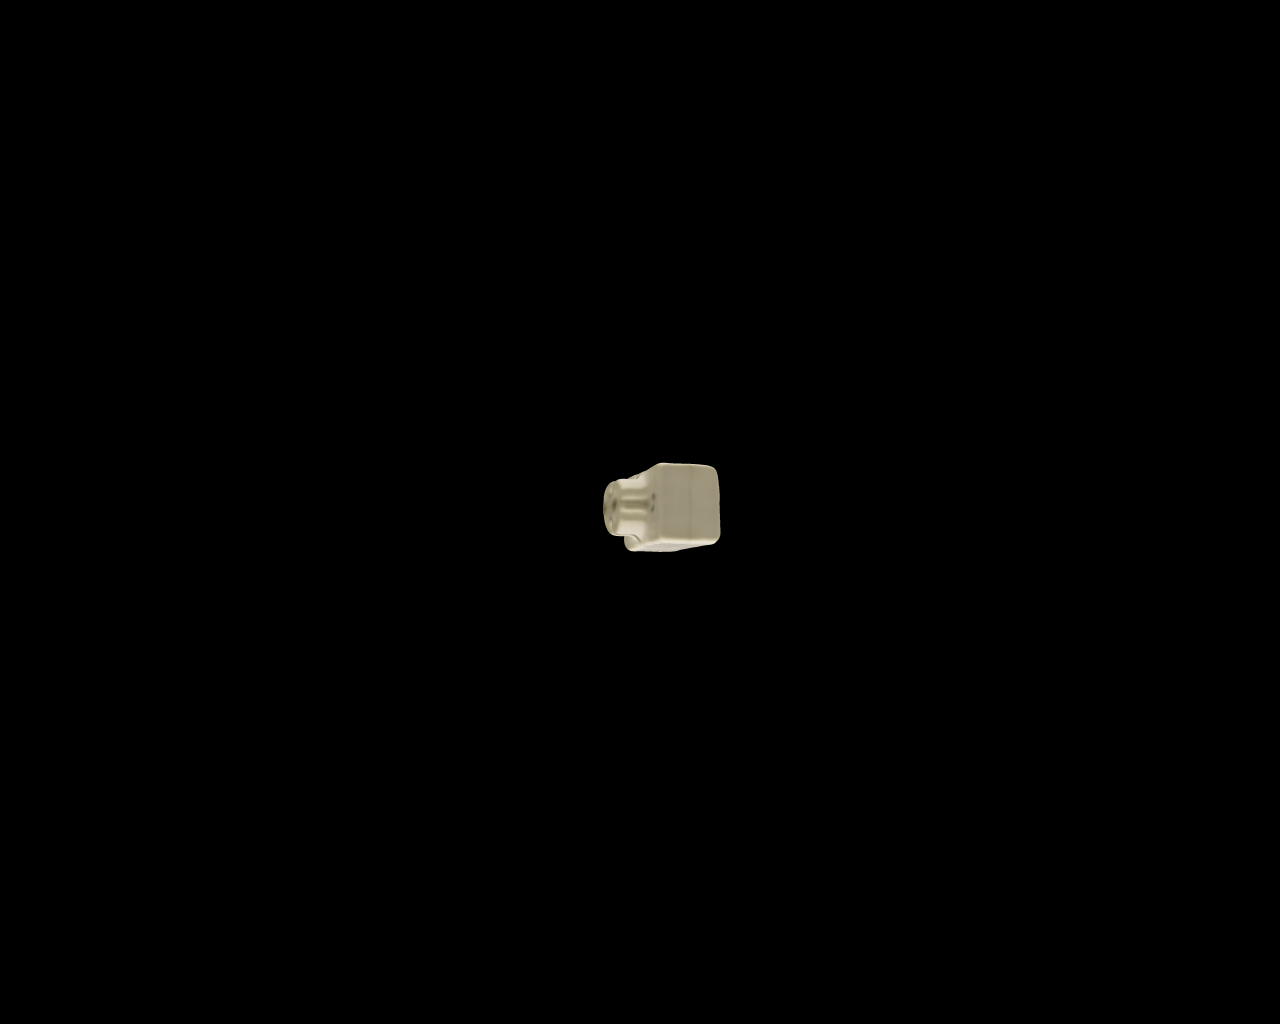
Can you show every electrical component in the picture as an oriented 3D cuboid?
[{"bbox_3d":[0.001,-0.003,0.650,0.077,0.047,0.065,2,-7,-19],"label":"electrical component"}]
